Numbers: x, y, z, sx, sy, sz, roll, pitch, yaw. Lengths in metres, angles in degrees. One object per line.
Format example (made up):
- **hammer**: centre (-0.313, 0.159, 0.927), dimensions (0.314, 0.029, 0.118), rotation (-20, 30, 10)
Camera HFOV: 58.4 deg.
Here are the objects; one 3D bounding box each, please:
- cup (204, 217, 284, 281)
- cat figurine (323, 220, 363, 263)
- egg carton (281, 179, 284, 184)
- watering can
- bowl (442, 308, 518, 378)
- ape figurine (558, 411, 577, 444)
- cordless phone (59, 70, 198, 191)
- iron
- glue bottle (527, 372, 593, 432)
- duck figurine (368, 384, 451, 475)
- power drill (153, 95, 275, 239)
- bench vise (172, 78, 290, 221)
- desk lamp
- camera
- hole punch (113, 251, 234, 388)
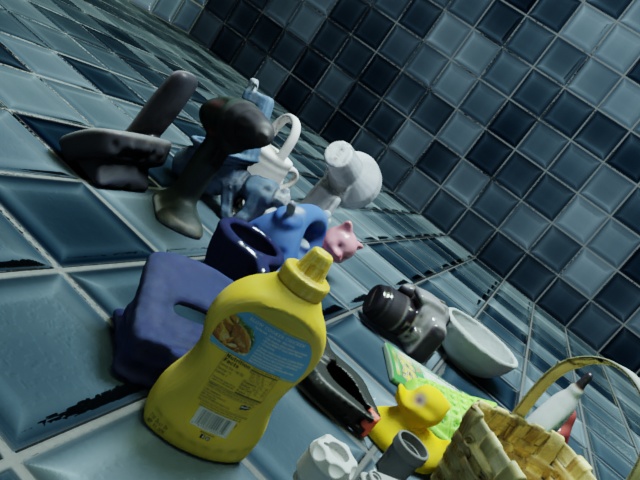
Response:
- **cup**: centre (-0.099, 0.040, 0.683), dimensions (0.092, 0.095, 0.117), rotation (27, 17, -33)
- **cat figurine**: centre (0.009, 0.004, 1.009), dimensions (0.128, 0.117, 0.067), rotation (35, 14, -6)
- **egg carton**: centre (-0.141, -0.151, 1.251), dimensions (0.107, 0.069, 0.150), rotation (27, 17, -31)
- **watering can**: centre (-0.108, -0.160, 1.101), dimensions (0.100, 0.194, 0.173), rotation (44, 16, 30)
- **bowl**: centre (0.289, 0.209, 1.096), dimensions (0.168, 0.074, 0.167), rotation (34, 14, -9)
- **ape figurine**: centre (0.395, 0.315, 0.969), dimensions (0.076, 0.092, 0.078), rotation (42, 15, 23)
- **cordless phone**: centre (-0.256, -0.167, 0.795), dimensions (0.094, 0.185, 0.148), rotation (39, 14, 11)
- **iron**: centre (-0.037, 0.000, 0.863), dimensions (0.118, 0.141, 0.259), rotation (40, 14, 13)
- **glue bottle**: centre (0.351, 0.264, 0.864), dimensions (0.078, 0.173, 0.037), rotation (19, 22, -50)
- **duck figurine**: centre (0.115, 0.210, 0.661), dimensions (0.104, 0.086, 0.077), rotation (36, 14, -1)
- **power drill**: centre (-0.151, -0.112, 0.816), dimensions (0.076, 0.208, 0.229), rotation (27, 17, -32)
- **bench vise**: centre (-0.121, -0.147, 0.975), dimensions (0.208, 0.219, 0.121), rotation (34, 14, -8)
- **desk lamp**: centre (0.017, -0.095, 1.150), dimensions (0.117, 0.213, 0.204), rotation (41, 15, 20)
- **camera**: centre (0.146, 0.119, 0.996), dimensions (0.137, 0.100, 0.143), rotation (32, 15, -18)
- **hole punch**: centre (-0.121, 0.078, 0.517), dimensions (0.109, 0.091, 0.101), rotation (28, 16, -31)
